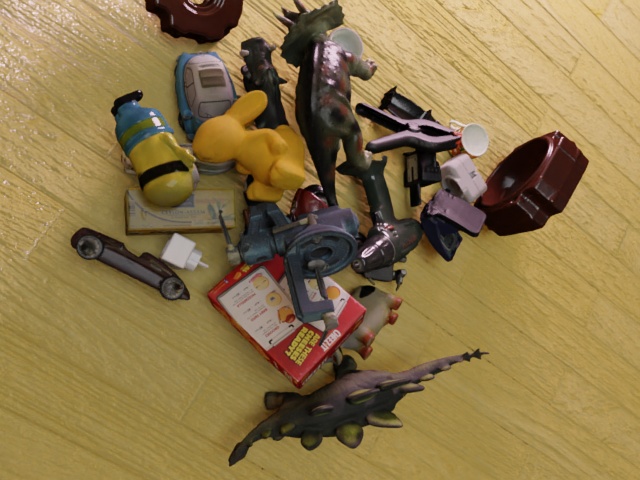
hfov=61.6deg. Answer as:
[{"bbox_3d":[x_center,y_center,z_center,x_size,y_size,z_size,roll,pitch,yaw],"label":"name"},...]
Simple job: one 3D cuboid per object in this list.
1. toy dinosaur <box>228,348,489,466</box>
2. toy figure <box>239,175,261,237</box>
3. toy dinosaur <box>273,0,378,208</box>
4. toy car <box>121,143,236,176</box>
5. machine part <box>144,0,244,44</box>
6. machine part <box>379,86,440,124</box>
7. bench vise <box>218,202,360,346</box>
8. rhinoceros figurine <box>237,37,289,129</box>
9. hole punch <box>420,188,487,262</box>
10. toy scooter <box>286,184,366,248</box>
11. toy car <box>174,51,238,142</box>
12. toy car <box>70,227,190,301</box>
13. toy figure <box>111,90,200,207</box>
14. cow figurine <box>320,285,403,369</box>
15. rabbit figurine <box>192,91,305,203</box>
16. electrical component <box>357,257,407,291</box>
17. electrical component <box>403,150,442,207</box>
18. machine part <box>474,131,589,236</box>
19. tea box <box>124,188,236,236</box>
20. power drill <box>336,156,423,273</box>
[{"bbox_3d":[0.065,0.272,0.918,0.471,0.199,0.105,-22,96,-20],"label":"toy dinosaur"},{"bbox_3d":[-0.109,-0.062,0.957,0.064,0.057,0.154,5,83,17],"label":"toy figure"},{"bbox_3d":[0.007,-0.238,0.906,0.192,0.131,0.405,23,58,-50],"label":"toy dinosaur"},{"bbox_3d":[-0.228,-0.137,0.905,0.202,0.073,0.056,-2,82,-22],"label":"toy car"},{"bbox_3d":[-0.212,-0.427,0.920,0.179,0.056,0.179,-10,107,-34],"label":"machine part"},{"bbox_3d":[0.184,-0.251,1.101,0.139,0.039,0.084,37,78,-16],"label":"machine part"},{"bbox_3d":[-0.033,0.037,0.834,0.224,0.128,0.241,-8,52,-12],"label":"bench vise"},{"bbox_3d":[-0.101,-0.256,0.948,0.073,0.112,0.190,-16,99,-20],"label":"rhinoceros figurine"},{"bbox_3d":[0.254,-0.032,1.070,0.116,0.092,0.142,36,39,8],"label":"hole punch"},{"bbox_3d":[-0.002,-0.003,0.985,0.135,0.075,0.183,-47,107,-18],"label":"toy scooter"},{"bbox_3d":[-0.188,-0.253,0.918,0.109,0.103,0.161,-9,91,-23],"label":"toy car"},{"bbox_3d":[-0.295,0.039,0.853,0.202,0.089,0.053,29,79,-16],"label":"toy car"},{"bbox_3d":[-0.253,-0.132,0.807,0.089,0.082,0.180,-35,88,-12],"label":"toy figure"},{"bbox_3d":[0.047,0.154,0.973,0.127,0.085,0.195,29,54,26],"label":"cow figurine"},{"bbox_3d":[-0.113,-0.153,0.853,0.173,0.122,0.162,10,79,-26],"label":"rabbit figurine"},{"bbox_3d":[0.122,0.055,1.042,0.102,0.045,0.078,18,80,-19],"label":"electrical component"},{"bbox_3d":[0.205,-0.127,1.076,0.048,0.075,0.119,-1,81,-22],"label":"electrical component"},{"bbox_3d":[0.421,-0.114,1.092,0.087,0.201,0.201,39,73,-12],"label":"machine part"},{"bbox_3d":[-0.231,-0.046,0.883,0.169,0.098,0.068,-3,87,-24],"label":"tea box"},{"bbox_3d":[0.102,-0.052,0.988,0.232,0.086,0.207,-11,74,-51],"label":"power drill"}]
